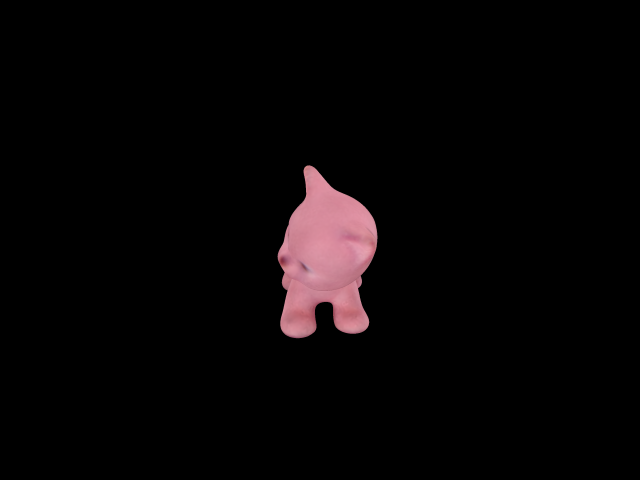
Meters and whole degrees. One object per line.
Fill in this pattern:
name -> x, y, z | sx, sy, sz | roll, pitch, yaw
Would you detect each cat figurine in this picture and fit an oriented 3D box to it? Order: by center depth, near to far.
cat figurine -> 0.004, 0.001, 0.400 | 0.067, 0.118, 0.127 | -2, 24, -4
